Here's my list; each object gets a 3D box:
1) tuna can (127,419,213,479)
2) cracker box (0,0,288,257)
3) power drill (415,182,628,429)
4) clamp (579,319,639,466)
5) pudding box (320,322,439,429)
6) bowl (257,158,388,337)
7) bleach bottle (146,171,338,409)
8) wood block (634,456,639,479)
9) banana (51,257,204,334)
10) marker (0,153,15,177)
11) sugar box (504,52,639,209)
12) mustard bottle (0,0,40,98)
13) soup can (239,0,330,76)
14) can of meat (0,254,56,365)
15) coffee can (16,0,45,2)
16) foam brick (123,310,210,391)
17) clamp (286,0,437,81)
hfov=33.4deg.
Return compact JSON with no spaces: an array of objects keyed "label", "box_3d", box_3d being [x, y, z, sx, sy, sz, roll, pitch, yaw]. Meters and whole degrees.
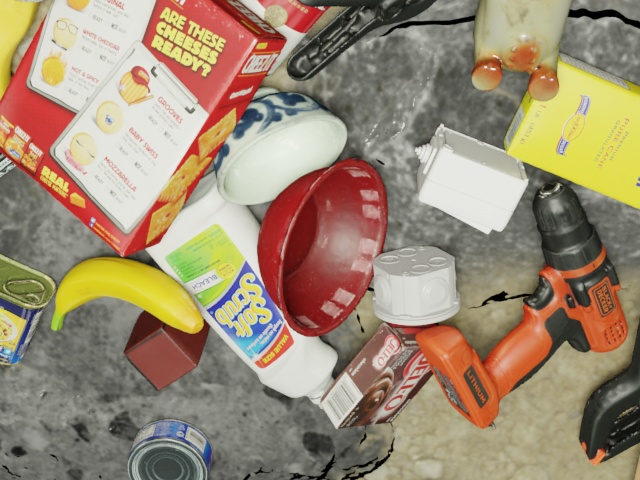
[{"label":"tuna can","box_3d":[-0.155,0.230,1.104,0.086,0.033,0.086,2,116,3]},{"label":"cracker box","box_3d":[-0.151,-0.121,0.858,0.164,0.072,0.214,39,111,10]},{"label":"power drill","box_3d":[0.179,0.063,0.941,0.187,0.057,0.184,-34,118,-10]},{"label":"clamp","box_3d":[0.324,0.138,1.008,0.164,0.036,0.210,9,127,-23]},{"label":"pudding box","box_3d":[0.064,0.127,1.008,0.089,0.039,0.114,6,130,-49]},{"label":"bowl","box_3d":[-0.006,0.001,0.937,0.055,0.161,0.162,18,121,32]},{"label":"bleach bottle","box_3d":[-0.055,0.059,0.999,0.103,0.068,0.250,-30,112,21]},{"label":"wood block","box_3d":[0.358,0.192,0.977,0.090,0.091,0.206,-12,130,-10]},{"label":"banana","box_3d":[-0.182,0.049,0.984,0.198,0.037,0.069,-2,104,39]},{"label":"marker","box_3d":[-0.290,-0.070,0.978,0.121,0.020,0.020,-34,109,19]},{"label":"sugar box","box_3d":[0.256,-0.085,0.912,0.176,0.048,0.093,22,115,-5]},{"label":"mustard bottle","box_3d":[-0.312,-0.147,0.921,0.096,0.058,0.192,20,116,-11]},{"label":"soup can","box_3d":[-0.034,-0.192,0.871,0.068,0.068,0.102,39,114,-14]},{"label":"can of meat","box_3d":[-0.317,0.064,1.025,0.102,0.057,0.084,25,117,-7]},{"label":"coffee can","box_3d":[-0.236,-0.256,0.798,0.102,0.140,0.103,-23,138,-22]},{"label":"foam brick","box_3d":[-0.144,0.094,1.014,0.053,0.078,0.051,-34,110,20]},{"label":"clamp","box_3d":[0.043,-0.187,0.853,0.171,0.120,0.039,-22,74,-21]}]
